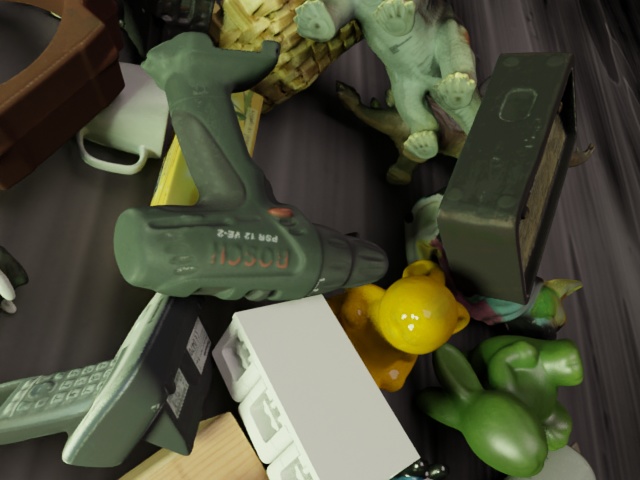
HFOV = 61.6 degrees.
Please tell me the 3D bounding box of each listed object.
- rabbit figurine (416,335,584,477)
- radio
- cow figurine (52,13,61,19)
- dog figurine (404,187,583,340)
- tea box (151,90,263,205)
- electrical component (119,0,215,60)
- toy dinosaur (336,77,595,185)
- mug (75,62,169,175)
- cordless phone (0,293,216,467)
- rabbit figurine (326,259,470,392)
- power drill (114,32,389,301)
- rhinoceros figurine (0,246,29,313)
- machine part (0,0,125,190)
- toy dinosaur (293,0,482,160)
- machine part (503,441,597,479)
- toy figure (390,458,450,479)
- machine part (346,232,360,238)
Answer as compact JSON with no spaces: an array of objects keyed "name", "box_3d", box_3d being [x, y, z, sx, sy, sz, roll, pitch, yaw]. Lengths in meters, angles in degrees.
[{"name":"rabbit figurine","box_3d":[0.184,0.159,0.544,0.159,0.121,0.170,20,20,18]},{"name":"radio","box_3d":[0.190,-0.067,0.523,0.229,0.073,0.131,-64,145,-26]},{"name":"cow figurine","box_3d":[-0.222,-0.299,0.507,0.068,0.167,0.098,29,47,-40]},{"name":"dog figurine","box_3d":[0.220,0.037,0.662,0.219,0.108,0.191,10,61,-33]},{"name":"tea box","box_3d":[-0.112,-0.060,0.506,0.068,0.098,0.169,19,58,-24]},{"name":"electrical component","box_3d":[-0.151,-0.247,0.527,0.058,0.134,0.115,-9,43,-36]},{"name":"toy dinosaur","box_3d":[0.225,-0.145,0.746,0.471,0.105,0.198,14,61,-24]},{"name":"mug","box_3d":[-0.196,-0.115,0.499,0.107,0.081,0.109,12,72,-15]},{"name":"cordless phone","box_3d":[-0.180,0.101,0.398,0.147,0.184,0.088,-91,169,-65]},{"name":"rabbit figurine","box_3d":[0.072,0.085,0.504,0.162,0.173,0.122,-20,76,-32]},{"name":"power drill","box_3d":[-0.052,-0.051,0.434,0.232,0.086,0.207,-6,86,-36]},{"name":"rhinoceros figurine","box_3d":[-0.284,0.073,0.354,0.112,0.073,0.190,39,54,-9]},{"name":"machine part","box_3d":[-0.275,-0.151,0.416,0.201,0.087,0.201,35,68,9]},{"name":"toy dinosaur","box_3d":[0.098,-0.226,0.569,0.404,0.131,0.192,45,48,-40]},{"name":"machine part","box_3d":[0.215,0.284,0.557,0.243,0.079,0.079,-24,82,-36]},{"name":"toy figure","box_3d":[0.085,0.293,0.474,0.082,0.089,0.180,13,52,-11]},{"name":"machine part","box_3d":[-0.001,-0.002,0.568,0.139,0.084,0.039,20,90,-9]}]
